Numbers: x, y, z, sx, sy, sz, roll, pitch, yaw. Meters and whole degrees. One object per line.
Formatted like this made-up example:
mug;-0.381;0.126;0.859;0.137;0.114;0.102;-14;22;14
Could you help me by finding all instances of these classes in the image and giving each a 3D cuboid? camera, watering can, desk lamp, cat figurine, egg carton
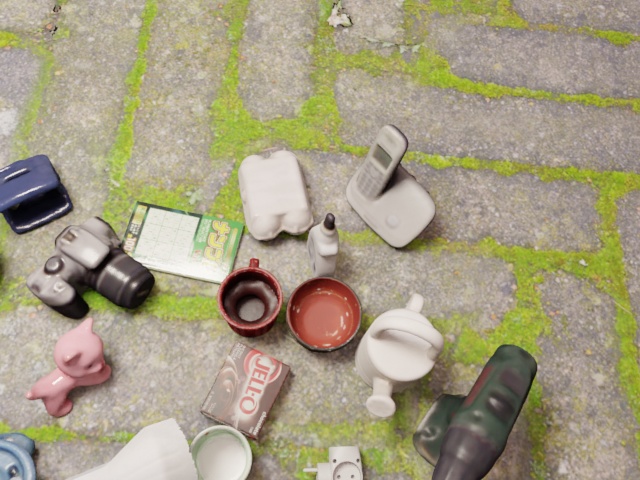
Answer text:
camera;-0.323;0.051;0.829;0.136;0.101;0.143;32;68;8
watering can;0.109;0.153;0.779;0.101;0.194;0.173;2;67;-4
desk lamp;-0.235;0.303;0.673;0.203;0.213;0.118;-19;71;-13
cat figurine;-0.337;0.170;0.770;0.067;0.118;0.128;42;70;12
egg carton;-0.074;-0.073;0.921;0.107;0.069;0.150;-11;69;-10

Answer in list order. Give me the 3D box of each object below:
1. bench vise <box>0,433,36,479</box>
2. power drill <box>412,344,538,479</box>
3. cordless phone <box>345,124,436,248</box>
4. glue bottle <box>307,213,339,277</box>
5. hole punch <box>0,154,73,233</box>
bench vise;-0.389;0.322;0.647;0.121;0.220;0.207;-13;69;-10
power drill;0.190;0.245;0.741;0.075;0.208;0.230;35;69;10
cordless phone;0.119;-0.084;0.882;0.094;0.185;0.147;-41;77;-19
glue bottle;0.008;0.003;0.842;0.037;0.173;0.078;-8;68;-8
hole punch;-0.455;-0.080;0.876;0.109;0.091;0.101;-30;73;-16
